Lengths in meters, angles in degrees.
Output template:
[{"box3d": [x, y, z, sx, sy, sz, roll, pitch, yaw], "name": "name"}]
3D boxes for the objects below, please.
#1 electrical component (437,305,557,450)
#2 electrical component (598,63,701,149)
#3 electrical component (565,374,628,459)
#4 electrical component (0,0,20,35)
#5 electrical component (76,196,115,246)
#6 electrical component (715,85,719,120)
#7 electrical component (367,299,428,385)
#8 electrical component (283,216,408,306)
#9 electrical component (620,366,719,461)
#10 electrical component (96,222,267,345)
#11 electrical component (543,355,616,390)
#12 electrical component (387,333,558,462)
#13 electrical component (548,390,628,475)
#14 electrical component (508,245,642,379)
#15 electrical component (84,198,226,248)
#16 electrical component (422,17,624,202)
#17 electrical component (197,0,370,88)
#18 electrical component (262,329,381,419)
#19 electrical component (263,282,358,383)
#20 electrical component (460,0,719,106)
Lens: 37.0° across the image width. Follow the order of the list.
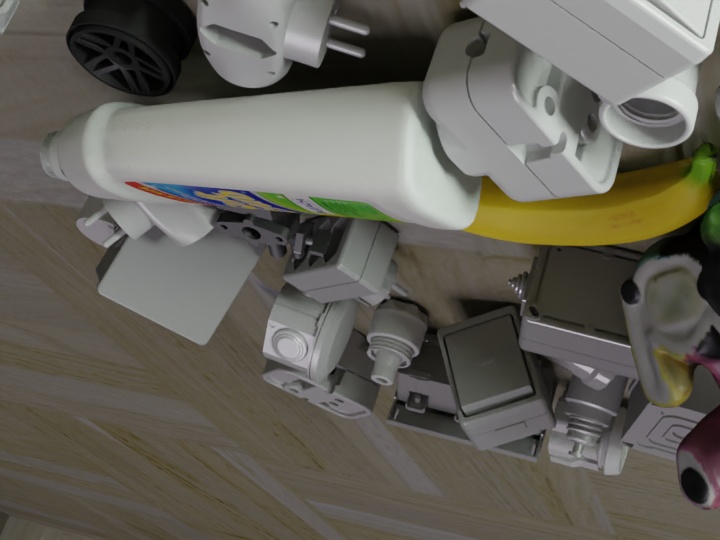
[{"box3d": [0.096, 0.071, 0.777, 0.062, 0.096, 0.061, -19, 146, 11], "name": "electrical component"}, {"box3d": [0.128, -0.082, 0.466, 0.040, 0.046, 0.040, 16, 157, 7], "name": "electrical component"}, {"box3d": [0.173, 0.102, 0.805, 0.040, 0.078, 0.040, 19, 171, 3], "name": "electrical component"}, {"box3d": [-0.225, -0.148, 0.575, 0.078, 0.058, 0.057, 25, 153, -15], "name": "electrical component"}, {"box3d": [-0.156, -0.005, 0.817, 0.052, 0.073, 0.138, -7, 146, 45], "name": "electrical component"}, {"box3d": [0.178, -0.082, 0.436, 0.044, 0.044, 0.065, 19, 152, 1], "name": "electrical component"}, {"box3d": [0.026, 0.058, 0.830, 0.043, 0.062, 0.043, 16, 156, 7], "name": "electrical component"}, {"box3d": [0.000, 0.000, 0.742, 0.077, 0.047, 0.066, 34, 153, -30], "name": "electrical component"}, {"box3d": [0.234, 0.092, 0.754, 0.078, 0.057, 0.113, 16, 157, 8], "name": "electrical component"}, {"box3d": [-0.129, -0.009, 0.761, 0.100, 0.099, 0.048, 30, -176, -24], "name": "electrical component"}, {"box3d": [0.158, 0.057, 0.761, 0.046, 0.040, 0.040, 28, 156, -6], "name": "electrical component"}, {"box3d": [0.091, 0.097, 0.857, 0.121, 0.078, 0.063, 13, 137, 14], "name": "electrical component"}, {"box3d": [0.191, 0.135, 0.884, 0.057, 0.058, 0.078, 13, 156, 21], "name": "electrical component"}, {"box3d": [0.139, 0.023, 0.668, 0.096, 0.061, 0.061, 14, 157, 11], "name": "electrical component"}, {"box3d": [-0.140, -0.046, 0.693, 0.077, 0.079, 0.043, 52, 180, -27], "name": "electrical component"}, {"box3d": [0.076, -0.076, 0.510, 0.059, 0.053, 0.095, -4, 148, 42], "name": "electrical component"}, {"box3d": [-0.034, -0.120, 0.510, 0.079, 0.043, 0.077, 18, 157, 1], "name": "electrical component"}, {"box3d": [-0.028, 0.082, 0.928, 0.095, 0.059, 0.054, 28, 155, -20], "name": "electrical component"}, {"box3d": [-0.036, 0.041, 0.823, 0.051, 0.080, 0.080, 20, 157, 10], "name": "electrical component"}, {"box3d": [0.098, -0.111, 0.405, 0.096, 0.061, 0.061, 28, 155, -20], "name": "electrical component"}]
